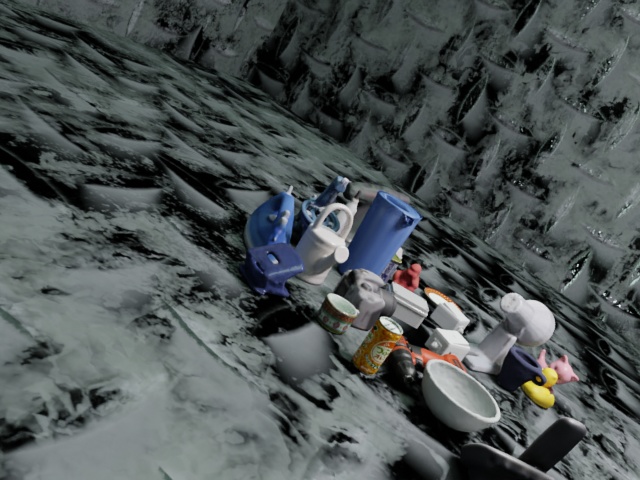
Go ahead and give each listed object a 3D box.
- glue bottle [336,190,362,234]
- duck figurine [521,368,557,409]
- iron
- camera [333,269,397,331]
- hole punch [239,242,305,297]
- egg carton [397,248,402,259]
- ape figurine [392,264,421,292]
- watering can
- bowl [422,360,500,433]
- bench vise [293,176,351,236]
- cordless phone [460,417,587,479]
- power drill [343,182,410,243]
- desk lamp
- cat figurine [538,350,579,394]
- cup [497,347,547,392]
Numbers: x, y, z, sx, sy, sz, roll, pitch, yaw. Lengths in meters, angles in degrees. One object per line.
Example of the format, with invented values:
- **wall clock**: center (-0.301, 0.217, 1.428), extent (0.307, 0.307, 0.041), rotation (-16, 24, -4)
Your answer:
- **glue bottle**: center (0.079, -0.075, 1.716), extent (0.037, 0.173, 0.078), rotation (37, 18, 18)
- **duck figurine**: center (0.575, 0.371, 1.469), extent (0.078, 0.086, 0.104), rotation (26, 18, -18)
- **iron**: center (-0.101, -0.039, 1.359), extent (0.119, 0.141, 0.258), rotation (27, 17, -13)
- **camera**: center (0.118, 0.136, 1.317), extent (0.137, 0.100, 0.143), rotation (23, 19, -25)
- **hole punch**: center (-0.099, 0.055, 1.183), extent (0.101, 0.091, 0.108), rotation (15, 23, -43)
- **egg carton**: center (0.190, 0.030, 1.790), extent (0.107, 0.069, 0.151), rotation (41, 19, 28)
- **ape figurine**: center (0.257, 0.107, 1.650), extent (0.076, 0.092, 0.077), rotation (10, 27, -51)
- **watering can**: center (0.014, 0.005, 1.341), extent (0.101, 0.194, 0.172), rotation (9, 28, -52)
- **bowl**: center (0.258, 0.313, 1.104), extent (0.168, 0.074, 0.167), rotation (29, 17, -9)
- **bench vise**: center (-0.005, -0.097, 1.551), extent (0.122, 0.219, 0.206), rotation (19, 21, -36)
- **cordless phone**: center (0.338, 0.348, 0.953), extent (0.148, 0.185, 0.094), rotation (28, 17, -13)
- **power drill**: center (0.150, -0.085, 1.806), extent (0.230, 0.208, 0.075), rotation (21, 20, -32)
- **desk lamp**: center (0.475, 0.235, 1.460), extent (0.204, 0.213, 0.117), rotation (17, 22, -40)
- **cat figurine**: center (0.633, 0.355, 1.562), extent (0.067, 0.117, 0.127), rotation (21, 20, -31)
- **cup**: center (0.494, 0.336, 1.414), extent (0.092, 0.095, 0.117), rotation (16, 23, -42)
